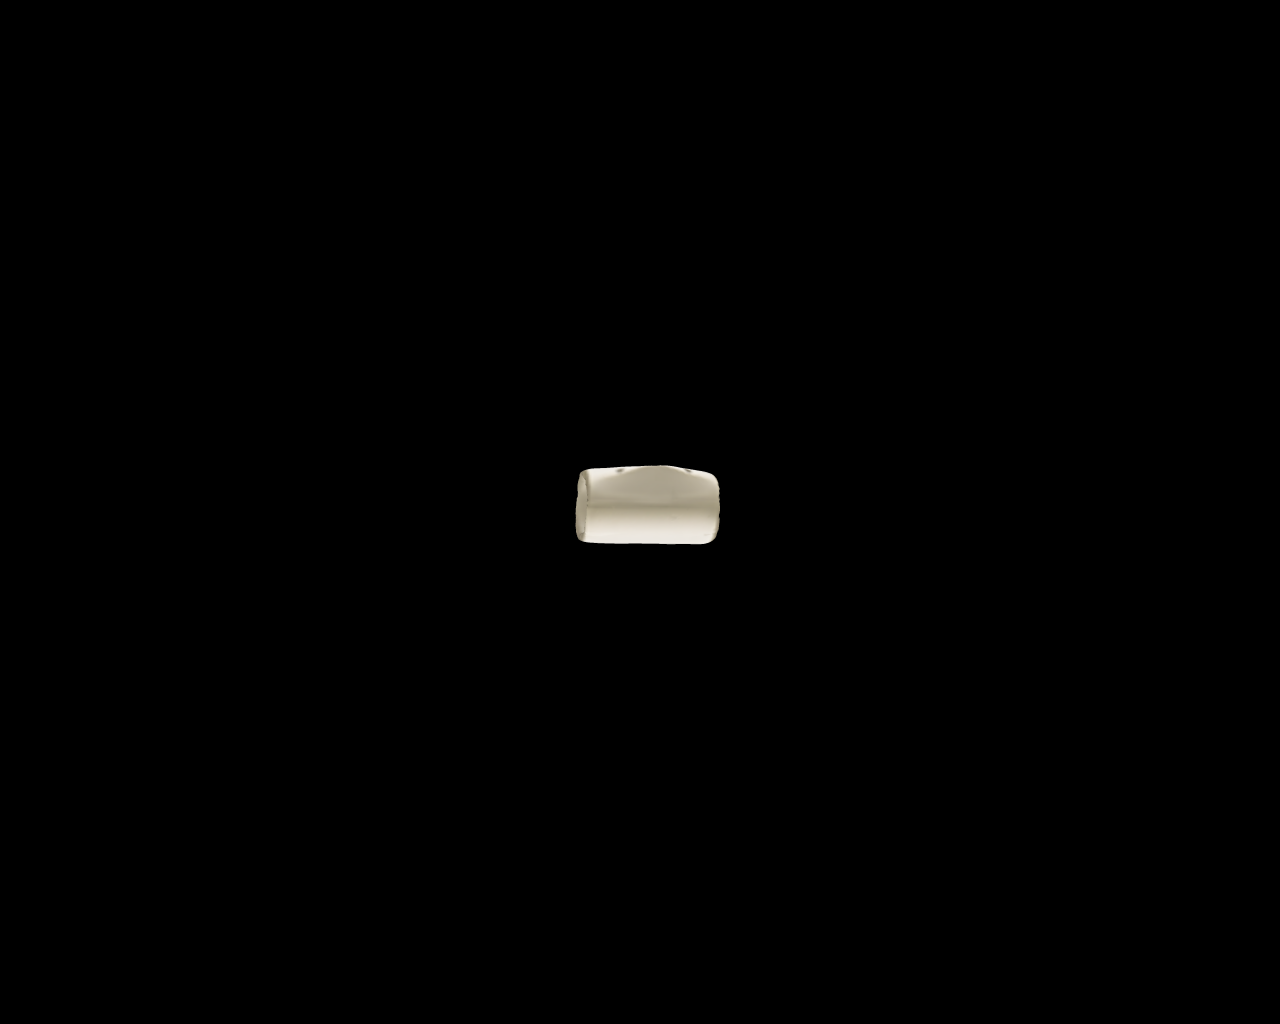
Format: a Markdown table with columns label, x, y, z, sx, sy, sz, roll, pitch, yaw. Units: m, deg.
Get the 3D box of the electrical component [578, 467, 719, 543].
| label | x | y | z | sx | sy | sz | roll | pitch | yaw |
| --- | --- | --- | --- | --- | --- | --- | --- | --- | --- |
| electrical component | 0.001 | -0.003 | 0.650 | 0.077 | 0.043 | 0.079 | 1 | -3 | -11 |
